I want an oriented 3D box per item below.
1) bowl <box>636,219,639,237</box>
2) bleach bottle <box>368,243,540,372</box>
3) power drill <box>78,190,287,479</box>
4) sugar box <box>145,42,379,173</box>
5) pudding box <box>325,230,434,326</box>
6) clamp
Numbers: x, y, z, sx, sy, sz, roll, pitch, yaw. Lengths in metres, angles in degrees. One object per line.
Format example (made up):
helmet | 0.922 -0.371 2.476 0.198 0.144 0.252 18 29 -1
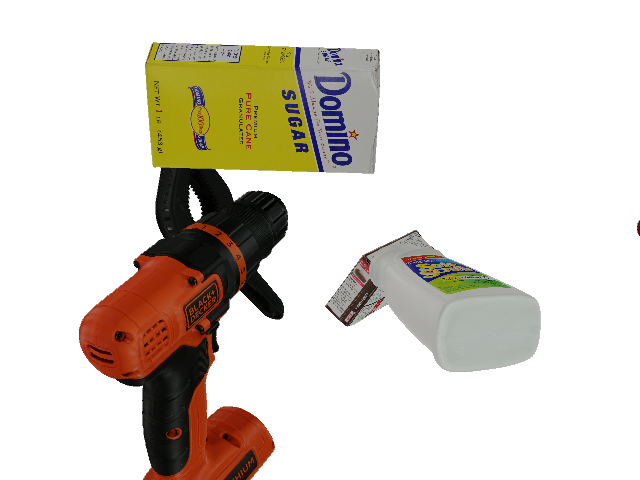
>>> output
bowl | 0.421 0.016 1.147 0.162 0.055 0.162 -1 25 0
bleach bottle | 0.103 0.049 1.003 0.102 0.068 0.251 -3 14 -19
power drill | -0.074 0.077 0.696 0.057 0.188 0.184 14 36 30
sugar box | -0.043 -0.102 0.827 0.176 0.093 0.048 2 35 3
pudding box | 0.068 0.042 1.205 0.039 0.090 0.113 44 36 15
clamp | -0.105 0.004 1.035 0.036 0.210 0.164 -9 1 37
